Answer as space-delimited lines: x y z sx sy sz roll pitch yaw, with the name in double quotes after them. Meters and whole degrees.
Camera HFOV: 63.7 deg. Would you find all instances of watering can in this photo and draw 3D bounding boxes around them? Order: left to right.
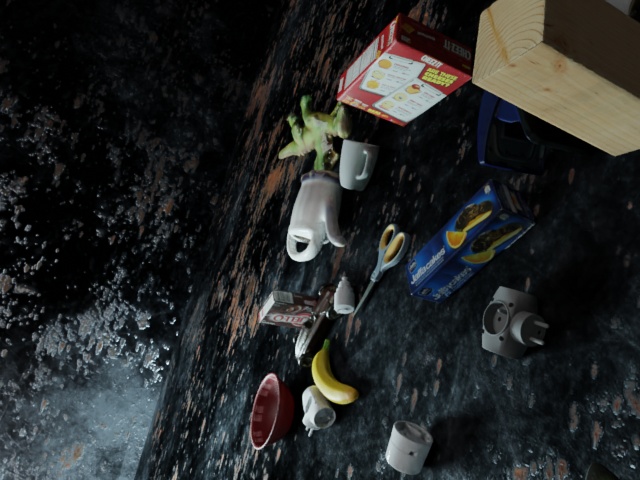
0.004 -0.060 1.198 0.345 0.103 0.227 -14 59 66 "watering can"

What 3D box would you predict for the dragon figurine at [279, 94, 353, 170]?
-0.020 -0.258 1.443 0.403 0.122 0.248 -45 41 50 "dragon figurine"
